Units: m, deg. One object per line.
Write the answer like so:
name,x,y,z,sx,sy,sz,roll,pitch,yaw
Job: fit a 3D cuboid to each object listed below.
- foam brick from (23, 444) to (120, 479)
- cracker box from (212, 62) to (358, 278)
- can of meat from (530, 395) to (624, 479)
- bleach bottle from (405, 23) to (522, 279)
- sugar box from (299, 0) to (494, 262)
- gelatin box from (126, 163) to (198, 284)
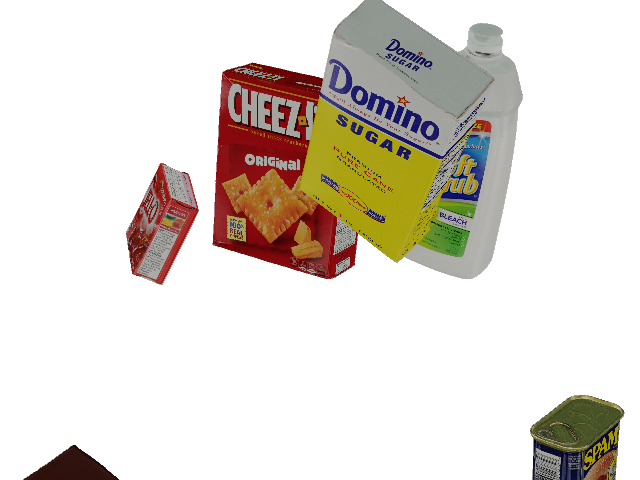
foam brick,-0.098,0.138,0.458,0.078,0.051,0.052,27,45,34
cracker box,-0.036,-0.079,1.214,0.164,0.214,0.072,17,25,26
can of meat,0.239,0.205,0.999,0.058,0.084,0.101,14,25,38
bleach bottle,0.132,-0.087,1.013,0.103,0.251,0.068,23,40,24
sugar box,0.041,-0.064,0.683,0.093,0.048,0.176,37,-25,13
gelatin box,-0.134,-0.016,0.894,0.030,0.073,0.089,22,17,-22
